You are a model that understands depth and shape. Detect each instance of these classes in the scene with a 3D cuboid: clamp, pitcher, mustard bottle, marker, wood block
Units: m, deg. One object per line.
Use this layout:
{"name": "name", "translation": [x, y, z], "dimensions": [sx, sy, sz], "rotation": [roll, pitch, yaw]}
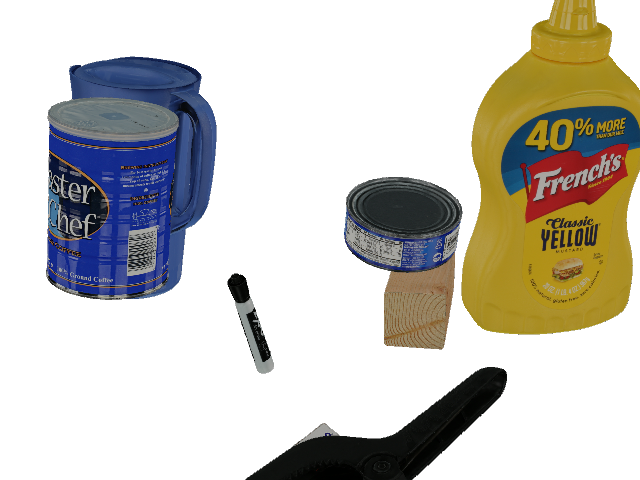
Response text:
{"name": "clamp", "translation": [0.042, 0.141, 0.644], "dimensions": [0.210, 0.036, 0.164], "rotation": [-7, 30, 1]}
{"name": "pitcher", "translation": [-0.188, -0.063, 1.120], "dimensions": [0.145, 0.243, 0.149], "rotation": [1, 23, -10]}
{"name": "mustard bottle", "translation": [0.131, -0.043, 0.587], "dimensions": [0.096, 0.192, 0.058], "rotation": [-5, 27, -9]}
{"name": "marker", "translation": [-0.070, 0.083, 1.065], "dimensions": [0.020, 0.121, 0.020], "rotation": [-10, 34, 7]}
{"name": "wood block", "translation": [0.154, 0.079, 1.635], "dimensions": [0.091, 0.090, 0.206], "rotation": [3, 22, 10]}

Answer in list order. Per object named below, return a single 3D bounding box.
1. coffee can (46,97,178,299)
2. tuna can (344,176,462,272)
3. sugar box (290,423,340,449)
{"name": "coffee can", "translation": [-0.171, -0.036, 0.873], "dimensions": [0.103, 0.140, 0.103], "rotation": [6, 22, -2]}
{"name": "tuna can", "translation": [0.060, -0.012, 0.790], "dimensions": [0.086, 0.034, 0.086], "rotation": [3, 32, -2]}
{"name": "sugar box", "translation": [0.052, 0.225, 0.835], "dimensions": [0.048, 0.093, 0.176], "rotation": [-35, 40, -27]}
